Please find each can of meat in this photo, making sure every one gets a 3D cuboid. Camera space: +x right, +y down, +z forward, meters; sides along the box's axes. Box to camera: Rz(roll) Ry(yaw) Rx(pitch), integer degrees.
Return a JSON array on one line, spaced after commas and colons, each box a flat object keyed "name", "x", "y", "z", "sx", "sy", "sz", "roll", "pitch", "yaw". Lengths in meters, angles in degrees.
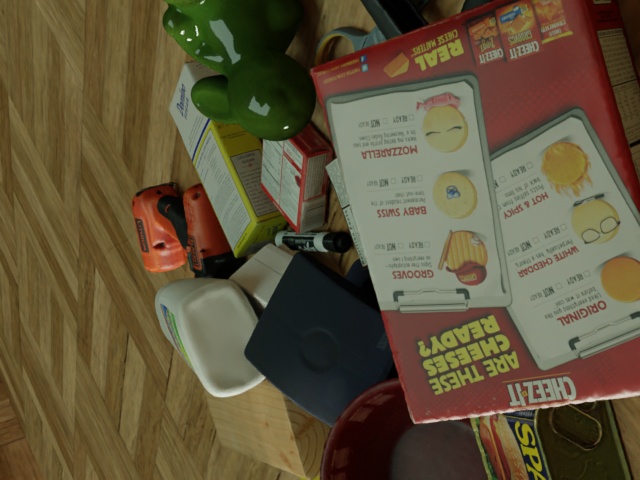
[{"name": "can of meat", "x": 0.148, "y": 0.140, "z": 0.690, "sx": 0.084, "sy": 0.057, "sz": 0.102, "roll": -9, "pitch": 98, "yaw": 67}]

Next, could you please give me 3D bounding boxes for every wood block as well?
[{"name": "wood block", "x": -0.030, "y": 0.153, "z": 1.013, "sx": 0.206, "sy": 0.090, "sz": 0.090, "roll": -4, "pitch": 103, "yaw": 64}]

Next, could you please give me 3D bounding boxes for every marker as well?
[{"name": "marker", "x": -0.006, "y": 0.001, "z": 0.946, "sx": 0.121, "sy": 0.020, "sz": 0.020, "roll": 2, "pitch": 108, "yaw": 63}]

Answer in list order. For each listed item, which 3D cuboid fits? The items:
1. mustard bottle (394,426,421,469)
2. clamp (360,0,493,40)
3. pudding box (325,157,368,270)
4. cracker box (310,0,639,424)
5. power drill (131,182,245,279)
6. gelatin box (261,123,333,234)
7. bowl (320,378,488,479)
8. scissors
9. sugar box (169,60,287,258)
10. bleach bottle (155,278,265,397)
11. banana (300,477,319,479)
[{"name": "mustard bottle", "x": 0.092, "y": 0.238, "z": 0.860, "sx": 0.096, "sy": 0.058, "sz": 0.192, "roll": -37, "pitch": 73, "yaw": 48}, {"name": "clamp", "x": 0.074, "y": -0.110, "z": 0.680, "sx": 0.165, "sy": 0.036, "sz": 0.210, "roll": 22, "pitch": 130, "yaw": 47}, {"name": "pudding box", "x": 0.053, "y": -0.034, "z": 0.784, "sx": 0.090, "sy": 0.039, "sz": 0.114, "roll": 69, "pitch": 156, "yaw": 5}, {"name": "cracker box", "x": 0.104, "y": -0.019, "z": 0.587, "sx": 0.164, "sy": 0.072, "sz": 0.214, "roll": -14, "pitch": 95, "yaw": 34}, {"name": "power drill", "x": -0.142, "y": 0.017, "z": 1.186, "sx": 0.188, "sy": 0.057, "sz": 0.184, "roll": 19, "pitch": 120, "yaw": 56}, {"name": "gelatin box", "x": -0.021, "y": -0.062, "z": 0.922, "sx": 0.073, "sy": 0.030, "sz": 0.089, "roll": 51, "pitch": 147, "yaw": 39}, {"name": "bowl", "x": 0.083, "y": 0.179, "z": 0.792, "sx": 0.162, "sy": 0.055, "sz": 0.162, "roll": -1, "pitch": 87, "yaw": 25}, {"name": "scissors", "x": 0.050, "y": -0.125, "z": 0.755, "sx": 0.202, "sy": 0.016, "sz": 0.096, "roll": -5, "pitch": 104, "yaw": 64}, {"name": "sugar box", "x": -0.088, "y": -0.079, "z": 1.027, "sx": 0.176, "sy": 0.048, "sz": 0.093, "roll": 68, "pitch": 155, "yaw": 15}, {"name": "bleach bottle", "x": -0.115, "y": 0.087, "z": 1.031, "sx": 0.102, "sy": 0.068, "sz": 0.251, "roll": 67, "pitch": 165, "yaw": -4}, {"name": "banana", "x": 0.004, "y": 0.221, "z": 1.044, "sx": 0.069, "sy": 0.037, "sz": 0.198, "roll": 62, "pitch": 161, "yaw": -10}]
